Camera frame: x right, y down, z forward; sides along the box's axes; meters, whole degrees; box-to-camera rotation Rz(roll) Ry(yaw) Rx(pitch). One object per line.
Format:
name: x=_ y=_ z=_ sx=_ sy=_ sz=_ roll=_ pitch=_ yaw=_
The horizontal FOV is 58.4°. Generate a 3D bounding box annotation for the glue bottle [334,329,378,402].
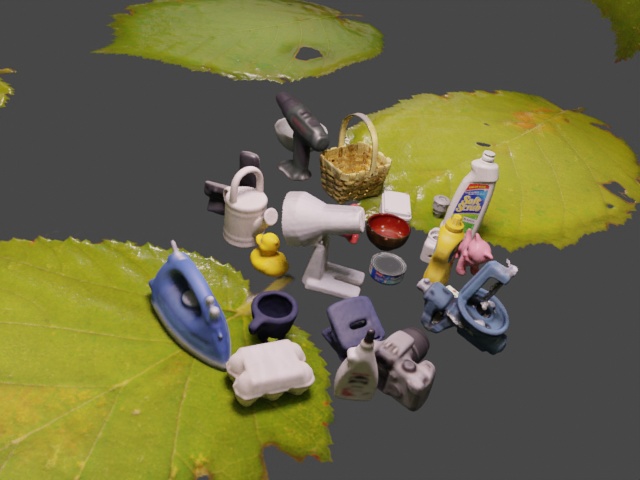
glue bottle: x=0.074 y=0.220 z=1.019 sx=0.078 sy=0.173 sz=0.037 roll=4 pitch=37 yaw=-8

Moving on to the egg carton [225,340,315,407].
egg carton: x=-0.091 y=0.240 z=1.039 sx=0.151 sy=0.069 sz=0.107 roll=-8 pitch=40 yaw=-23

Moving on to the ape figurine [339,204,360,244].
ape figurine: x=0.082 y=-0.049 z=1.452 sx=0.078 sy=0.092 sz=0.076 roll=-21 pitch=46 yaw=-35

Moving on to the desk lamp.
desk lamp: x=0.012 y=0.005 z=1.259 sx=0.203 sy=0.213 sz=0.118 roll=15 pitch=36 yaw=6

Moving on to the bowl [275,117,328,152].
bowl: x=-0.062 y=-0.318 z=1.792 sx=0.167 sy=0.075 sz=0.167 roll=7 pitch=36 yaw=-5

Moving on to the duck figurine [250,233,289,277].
duck figurine: x=-0.112 y=0.027 z=1.306 sx=0.104 sy=0.086 sz=0.078 roll=36 pitch=43 yaw=30

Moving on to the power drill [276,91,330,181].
power drill: x=-0.065 y=-0.287 z=1.636 sx=0.076 sy=0.208 sz=0.228 roll=-20 pitch=46 yaw=-34

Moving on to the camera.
camera: x=0.167 y=0.226 z=1.096 sx=0.142 sy=0.101 sz=0.137 roll=32 pitch=42 yaw=27

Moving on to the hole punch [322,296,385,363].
hole punch: x=0.072 y=0.176 z=1.147 sx=0.109 sy=0.091 sz=0.100 roll=-14 pitch=43 yaw=-29

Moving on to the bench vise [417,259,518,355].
bench vise: x=0.302 y=0.122 z=1.169 sx=0.207 sy=0.220 sz=0.121 roll=14 pitch=36 yaw=5

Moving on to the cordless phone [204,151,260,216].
cordless phone: x=-0.214 y=-0.152 z=1.437 sx=0.147 sy=0.185 sz=0.094 roll=14 pitch=36 yaw=5

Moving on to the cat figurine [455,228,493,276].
cat figurine: x=0.376 y=0.025 z=1.405 sx=0.067 sy=0.118 sz=0.127 roll=5 pitch=37 yaw=-7

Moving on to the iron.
iron: x=-0.237 y=0.118 z=1.105 sx=0.119 sy=0.141 sz=0.257 roll=-18 pitch=45 yaw=-33

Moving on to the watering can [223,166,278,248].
watering can: x=-0.167 y=-0.082 z=1.348 sx=0.172 sy=0.194 sz=0.101 roll=21 pitch=38 yaw=14

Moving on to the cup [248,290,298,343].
cup: x=-0.099 y=0.167 z=1.114 sx=0.091 sy=0.095 sz=0.118 roll=27 pitch=39 yaw=22
